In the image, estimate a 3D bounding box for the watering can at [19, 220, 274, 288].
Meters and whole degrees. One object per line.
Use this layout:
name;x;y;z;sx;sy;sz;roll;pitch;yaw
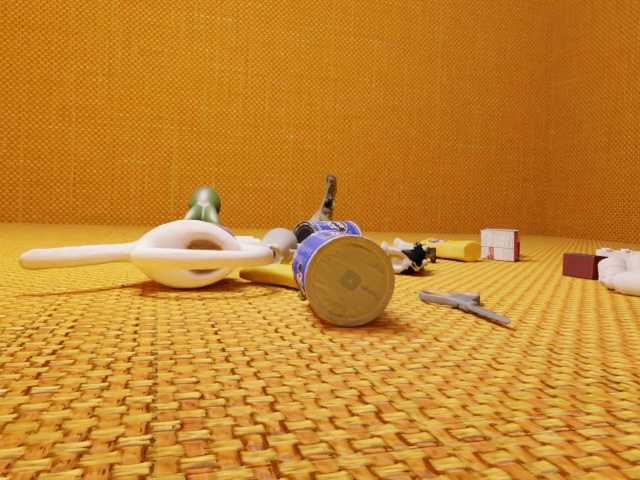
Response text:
watering can;-0.249;0.020;0.808;0.348;0.104;0.224;1;2;-12

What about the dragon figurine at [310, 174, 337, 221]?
dragon figurine;0.005;-0.077;1.524;0.122;0.243;0.410;7;1;3
